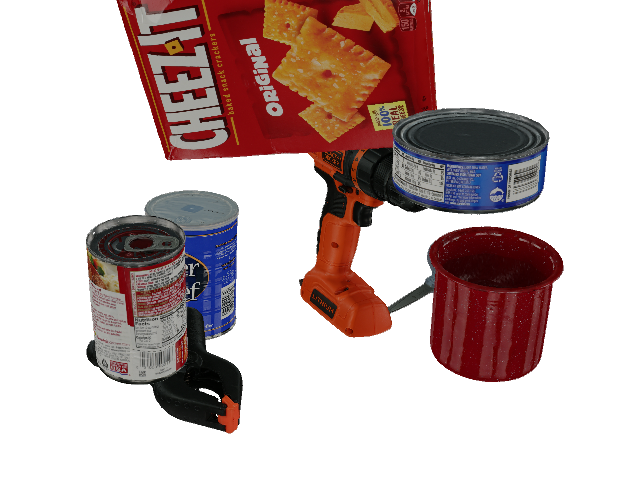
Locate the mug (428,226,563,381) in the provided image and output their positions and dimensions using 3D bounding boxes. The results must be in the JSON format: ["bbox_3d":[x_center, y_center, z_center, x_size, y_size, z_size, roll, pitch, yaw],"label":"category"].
[{"bbox_3d":[0.117,0.041,0.772,0.093,0.081,0.117,-10,30,-20],"label":"mug"}]

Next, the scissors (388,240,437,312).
[{"bbox_3d":[0.126,0.040,1.266,0.201,0.016,0.096,-11,40,-36],"label":"scissors"}]

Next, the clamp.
[{"bbox_3d":[-0.119,0.115,0.976,0.172,0.039,0.120,29,45,35],"label":"clamp"}]

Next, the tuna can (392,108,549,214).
[{"bbox_3d":[0.082,-0.045,0.594,0.086,0.034,0.086,0,24,0],"label":"tuna can"}]

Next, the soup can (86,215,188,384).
[{"bbox_3d":[-0.128,0.042,0.756,0.068,0.102,0.068,1,29,-1],"label":"soup can"}]

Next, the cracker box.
[{"bbox_3d":[-0.025,-0.141,0.781,0.214,0.072,0.164,-3,-43,7],"label":"cracker box"}]

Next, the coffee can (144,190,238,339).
[{"bbox_3d":[-0.144,0.027,1.196,0.103,0.140,0.103,2,24,-1],"label":"coffee can"}]

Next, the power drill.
[{"bbox_3d":[0.040,-0.009,0.994,0.057,0.188,0.185,-7,25,-29],"label":"power drill"}]
